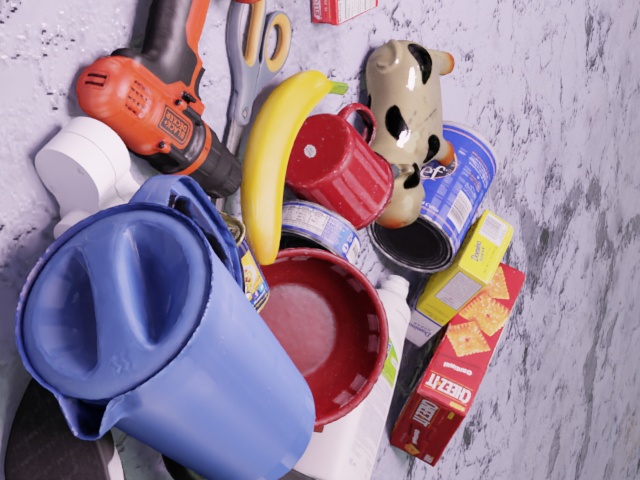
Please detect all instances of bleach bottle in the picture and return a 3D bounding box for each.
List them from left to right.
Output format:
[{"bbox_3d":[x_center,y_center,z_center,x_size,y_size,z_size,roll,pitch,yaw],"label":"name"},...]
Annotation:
[{"bbox_3d":[0.048,0.156,1.156,0.250,0.068,0.102,-68,150,-25],"label":"bleach bottle"}]

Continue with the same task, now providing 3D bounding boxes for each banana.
[{"bbox_3d":[-0.031,-0.076,0.910,0.069,0.037,0.197,33,65,-20],"label":"banana"}]

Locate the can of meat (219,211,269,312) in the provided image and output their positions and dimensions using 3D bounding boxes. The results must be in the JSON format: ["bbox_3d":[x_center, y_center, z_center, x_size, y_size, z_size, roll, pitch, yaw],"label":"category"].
[{"bbox_3d":[-0.092,0.041,0.856,0.102,0.058,0.084,-51,142,-25],"label":"can of meat"}]

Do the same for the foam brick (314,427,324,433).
[{"bbox_3d":[-0.022,0.143,1.034,0.053,0.051,0.078,27,76,-59],"label":"foam brick"}]

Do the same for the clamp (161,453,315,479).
[{"bbox_3d":[-0.080,0.199,0.879,0.210,0.036,0.164,56,39,-20],"label":"clamp"}]

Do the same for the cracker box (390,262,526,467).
[{"bbox_3d":[0.167,0.147,1.306,0.213,0.072,0.164,-59,171,-32],"label":"cracker box"}]

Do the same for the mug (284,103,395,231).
[{"bbox_3d":[0.017,-0.074,0.990,0.117,0.093,0.081,-60,142,-12],"label":"mug"}]

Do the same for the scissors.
[{"bbox_3d":[-0.058,-0.117,0.920,0.096,0.016,0.202,-14,111,-59],"label":"scissors"}]

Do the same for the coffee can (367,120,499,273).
[{"bbox_3d":[0.127,-0.049,1.185,0.140,0.103,0.103,-59,145,-33],"label":"coffee can"}]

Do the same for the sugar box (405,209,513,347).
[{"bbox_3d":[0.152,0.047,1.228,0.093,0.048,0.176,-58,-176,-36],"label":"sugar box"}]

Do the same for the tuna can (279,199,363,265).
[{"bbox_3d":[-0.006,0.001,0.979,0.033,0.086,0.086,-64,148,-24],"label":"tuna can"}]

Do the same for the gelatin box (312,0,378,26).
[{"bbox_3d":[0.023,-0.249,1.009,0.089,0.030,0.073,-37,132,-51],"label":"gelatin box"}]

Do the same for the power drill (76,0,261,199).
[{"bbox_3d":[-0.090,-0.139,0.810,0.184,0.057,0.187,39,65,-58],"label":"power drill"}]

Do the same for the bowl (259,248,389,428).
[{"bbox_3d":[-0.022,0.085,0.957,0.055,0.162,0.162,-163,-97,-78],"label":"bowl"}]

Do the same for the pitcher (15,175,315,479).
[{"bbox_3d":[-0.087,0.078,0.739,0.149,0.145,0.242,-38,146,-3],"label":"pitcher"}]
